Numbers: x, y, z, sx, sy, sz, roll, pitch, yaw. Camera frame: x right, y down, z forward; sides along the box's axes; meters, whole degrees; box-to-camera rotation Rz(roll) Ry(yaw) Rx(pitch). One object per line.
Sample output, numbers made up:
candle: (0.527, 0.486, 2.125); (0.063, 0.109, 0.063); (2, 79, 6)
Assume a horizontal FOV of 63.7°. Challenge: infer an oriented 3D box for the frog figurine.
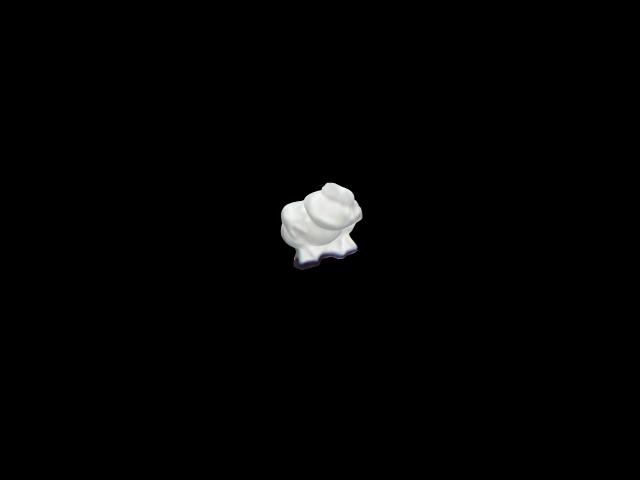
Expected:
frog figurine: (0.003, -0.043, 0.850); (0.137, 0.126, 0.155); (0, -45, 0)
